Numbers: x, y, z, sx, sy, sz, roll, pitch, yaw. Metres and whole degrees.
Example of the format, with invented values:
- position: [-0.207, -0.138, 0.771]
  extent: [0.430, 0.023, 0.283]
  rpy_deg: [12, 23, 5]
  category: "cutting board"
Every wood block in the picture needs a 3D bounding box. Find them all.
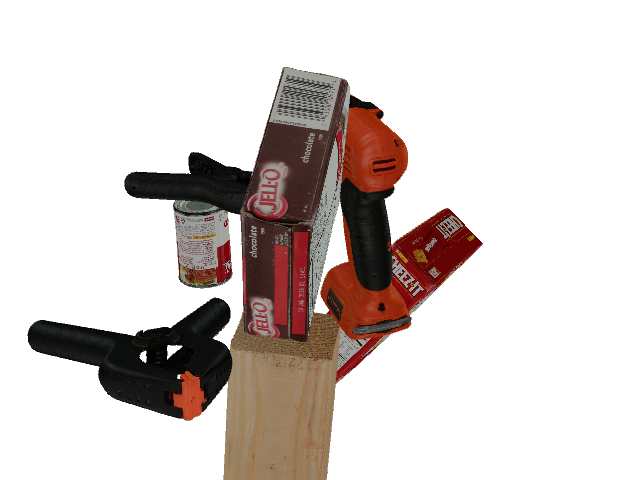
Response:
- position: [-0.037, 0.174, 0.966]
  extent: [0.090, 0.206, 0.090]
  rpy_deg: [6, 22, 4]
  category: "wood block"

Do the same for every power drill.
- position: [0.024, -0.027, 0.880]
  extent: [0.057, 0.188, 0.184]
  rpy_deg: [-12, 25, -11]
  category: "power drill"

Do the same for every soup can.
- position: [-0.146, -0.001, 1.322]
  extent: [0.068, 0.102, 0.068]
  rpy_deg: [-1, 26, 0]
  category: "soup can"

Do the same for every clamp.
- position: [-0.114, 0.082, 0.795]
  extent: [0.164, 0.036, 0.210]
  rpy_deg: [-9, 14, -27]
  category: "clamp"
- position: [-0.099, -0.050, 1.023]
  extent: [0.172, 0.039, 0.120]
  rpy_deg: [15, 28, 35]
  category: "clamp"

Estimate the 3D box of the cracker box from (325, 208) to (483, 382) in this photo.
- position: [0.075, 0.068, 1.266]
  extent: [0.214, 0.072, 0.164]
  rpy_deg: [-48, -8, 31]
  category: "cracker box"

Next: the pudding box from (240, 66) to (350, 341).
- position: [-0.013, -0.019, 0.548]
  extent: [0.039, 0.113, 0.090]
  rpy_deg: [10, -43, 5]
  category: "pudding box"
